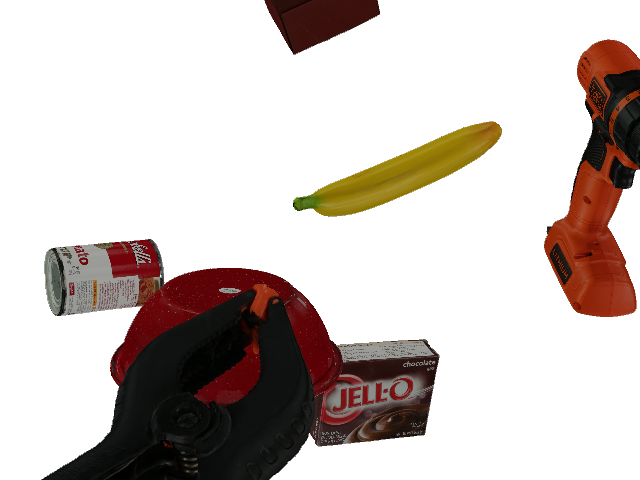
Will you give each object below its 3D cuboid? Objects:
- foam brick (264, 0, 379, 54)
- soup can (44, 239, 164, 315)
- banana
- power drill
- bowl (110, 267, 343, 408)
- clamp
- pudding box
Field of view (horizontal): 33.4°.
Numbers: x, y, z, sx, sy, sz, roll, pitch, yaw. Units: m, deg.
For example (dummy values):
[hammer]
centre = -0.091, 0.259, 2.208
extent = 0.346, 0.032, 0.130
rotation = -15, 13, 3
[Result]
[foam brick]
centre = -0.001, -0.189, 0.814
extent = 0.078, 0.053, 0.051
rotation = -26, -31, -3
[soup can]
centre = -0.213, 0.036, 1.050
extent = 0.102, 0.068, 0.069
rotation = -5, 2, -28
[banana]
centre = 0.074, -0.060, 0.978
extent = 0.198, 0.037, 0.069
rotation = -22, 2, 11
[power drill]
centre = 0.227, -0.036, 0.809
extent = 0.057, 0.188, 0.184
rotation = 2, 34, -6
[bowl]
centre = -0.063, 0.059, 0.733
extent = 0.162, 0.055, 0.162
rotation = 1, 18, -1
[clamp]
centre = -0.043, 0.086, 0.403
extent = 0.120, 0.039, 0.171
rotation = 24, 49, 17
[pudding box]
centre = 0.048, 0.140, 0.993
extent = 0.113, 0.090, 0.039
rotation = -3, 28, -21
